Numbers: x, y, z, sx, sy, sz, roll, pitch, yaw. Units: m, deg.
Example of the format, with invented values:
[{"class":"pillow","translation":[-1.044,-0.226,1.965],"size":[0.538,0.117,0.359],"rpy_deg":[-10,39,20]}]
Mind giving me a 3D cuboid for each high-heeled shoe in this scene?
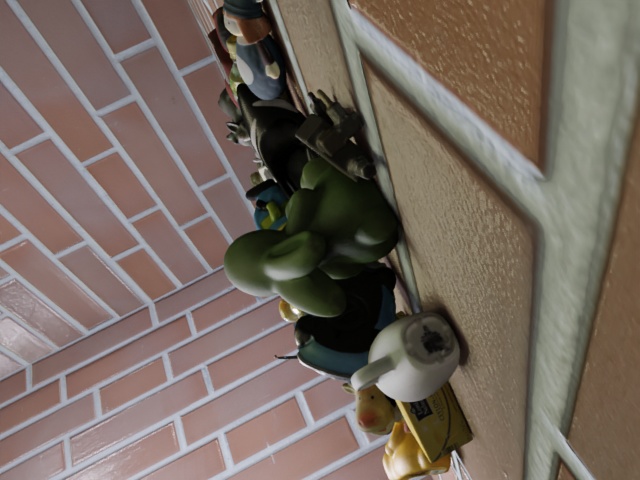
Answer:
[{"class":"high-heeled shoe","translation":[-0.036,-0.094,0.673],"size":[0.248,0.086,0.145],"rpy_deg":[46,-162,-7]}]

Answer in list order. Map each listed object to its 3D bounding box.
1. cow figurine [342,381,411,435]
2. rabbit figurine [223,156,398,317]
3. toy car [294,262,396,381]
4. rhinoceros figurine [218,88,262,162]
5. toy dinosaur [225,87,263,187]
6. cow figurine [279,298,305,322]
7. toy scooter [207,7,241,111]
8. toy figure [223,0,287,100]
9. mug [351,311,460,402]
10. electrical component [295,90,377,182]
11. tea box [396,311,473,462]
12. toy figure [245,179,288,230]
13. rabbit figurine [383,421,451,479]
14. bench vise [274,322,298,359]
[{"class":"cow figurine","translation":[0.105,0.234,0.837],"size":[0.127,0.086,0.195],"rpy_deg":[68,-154,-5]},{"class":"rabbit figurine","translation":[-0.011,0.012,0.535],"size":[0.121,0.170,0.159],"rpy_deg":[64,177,-28]},{"class":"toy car","translation":[0.034,0.102,0.645],"size":[0.102,0.109,0.162],"rpy_deg":[91,-167,-52]},{"class":"rhinoceros figurine","translation":[-0.123,-0.218,0.955],"size":[0.190,0.112,0.073],"rpy_deg":[56,170,34]},{"class":"toy dinosaur","translation":[-0.092,-0.141,1.263],"size":[0.471,0.105,0.199],"rpy_deg":[54,171,-12]},{"class":"cow figurine","translation":[0.010,0.092,0.880],"size":[0.098,0.167,0.068],"rpy_deg":[74,173,-82]},{"class":"toy scooter","translation":[-0.128,-0.285,0.837],"size":[0.135,0.075,0.183],"rpy_deg":[59,172,41]},{"class":"toy figure","translation":[-0.077,-0.234,0.627],"size":[0.064,0.058,0.154],"rpy_deg":[17,152,24]},{"class":"mug","translation":[0.082,0.111,0.518],"size":[0.107,0.110,0.081],"rpy_deg":[99,153,-64]},{"class":"electrical component","translation":[0.013,-0.092,0.471],"size":[0.078,0.045,0.102],"rpy_deg":[34,-173,-14]},{"class":"tea box","translation":[0.127,0.191,0.713],"size":[0.169,0.068,0.098],"rpy_deg":[63,176,-14]},{"class":"toy figure","translation":[-0.033,-0.008,0.732],"size":[0.180,0.082,0.089],"rpy_deg":[60,138,21]},{"class":"rabbit figurine","translation":[0.162,0.331,0.970],"size":[0.162,0.122,0.173],"rpy_deg":[72,-170,-53]},{"class":"bench vise","translation":[0.024,0.146,1.021],"size":[0.241,0.129,0.223],"rpy_deg":[18,95,60]}]
